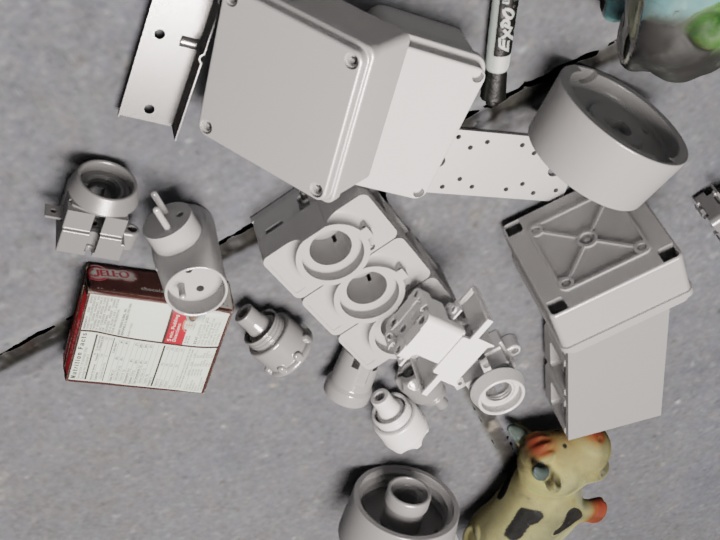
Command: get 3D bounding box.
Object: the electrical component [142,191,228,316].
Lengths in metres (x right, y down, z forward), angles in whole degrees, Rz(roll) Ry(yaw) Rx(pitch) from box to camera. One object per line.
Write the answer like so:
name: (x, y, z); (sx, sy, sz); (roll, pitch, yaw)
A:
electrical component: (-0.126, -0.020, 0.749); (0.043, 0.077, 0.079); (-24, 130, 3)

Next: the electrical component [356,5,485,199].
electrical component: (0.026, -0.112, 0.733); (0.078, 0.057, 0.113); (11, 124, -24)

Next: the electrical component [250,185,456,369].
electrical component: (0.000, 0.000, 0.813); (0.089, 0.061, 0.150); (-33, 130, 11)

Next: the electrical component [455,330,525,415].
electrical component: (0.113, 0.091, 0.925); (0.066, 0.055, 0.048); (-29, 130, 7)

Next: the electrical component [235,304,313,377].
electrical component: (-0.071, 0.051, 0.846); (0.048, 0.048, 0.062); (-38, 122, 14)

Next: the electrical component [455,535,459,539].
electrical component: (0.059, 0.289, 1.032); (0.057, 0.113, 0.078); (4, 127, -23)

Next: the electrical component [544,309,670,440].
electrical component: (0.210, 0.065, 0.929); (0.089, 0.061, 0.150); (-14, 131, -5)

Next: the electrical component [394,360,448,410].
electrical component: (0.057, 0.102, 0.931); (0.035, 0.035, 0.061); (-33, 131, 11)

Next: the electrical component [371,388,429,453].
electrical component: (0.030, 0.128, 0.938); (0.043, 0.043, 0.062); (-29, 129, 7)

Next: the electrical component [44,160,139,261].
electrical component: (-0.180, -0.042, 0.737); (0.066, 0.048, 0.055); (10, 132, -24)

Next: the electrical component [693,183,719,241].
electrical component: (0.312, -0.054, 0.877); (0.064, 0.042, 0.081); (-36, 129, 17)

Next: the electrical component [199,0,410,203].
electrical component: (-0.037, -0.116, 0.675); (0.056, 0.109, 0.108); (-36, 150, -50)

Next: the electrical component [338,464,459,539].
electrical component: (0.039, 0.223, 0.979); (0.108, 0.108, 0.060); (2, 121, -19)

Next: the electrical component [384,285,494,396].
electrical component: (0.057, 0.048, 0.799); (0.064, 0.042, 0.081); (25, 117, -30)

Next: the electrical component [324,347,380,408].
electrical component: (-0.005, 0.086, 0.897); (0.040, 0.040, 0.046); (9, 118, -23)

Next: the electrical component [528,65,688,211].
electrical component: (0.171, -0.088, 0.767); (0.108, 0.108, 0.060); (15, 128, -27)

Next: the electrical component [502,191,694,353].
electrical component: (0.181, -0.007, 0.829); (0.109, 0.108, 0.056); (-26, 136, 5)
